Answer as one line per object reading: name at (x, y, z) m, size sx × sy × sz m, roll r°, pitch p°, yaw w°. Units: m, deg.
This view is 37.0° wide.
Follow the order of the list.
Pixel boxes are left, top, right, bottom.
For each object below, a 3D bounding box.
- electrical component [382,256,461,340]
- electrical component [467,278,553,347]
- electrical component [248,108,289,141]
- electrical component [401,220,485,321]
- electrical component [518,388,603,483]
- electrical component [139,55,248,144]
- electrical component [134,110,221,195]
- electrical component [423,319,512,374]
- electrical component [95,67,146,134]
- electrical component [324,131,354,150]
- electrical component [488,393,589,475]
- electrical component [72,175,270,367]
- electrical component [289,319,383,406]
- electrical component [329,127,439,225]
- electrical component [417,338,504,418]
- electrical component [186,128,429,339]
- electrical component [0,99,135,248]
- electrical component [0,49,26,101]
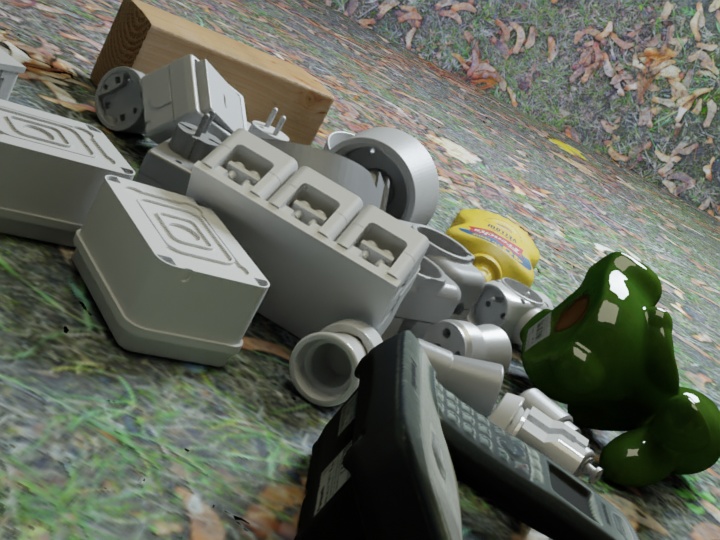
electrical component at (0.026, 0.018, 0.801) m, size 0.095 × 0.059 × 0.054 m, roll 12°, pitch 23°, yaw -44°
electrical component at (0.143, 0.046, 0.932) m, size 0.077 × 0.044 × 0.079 m, roll 8°, pitch 26°, yaw -49°
electrical component at (-0.088, -0.109, 0.966) m, size 0.052 × 0.073 × 0.138 m, roll 16°, pitch 21°, yaw -37°
electrical component at (0.055, 0.001, 0.896) m, size 0.054 × 0.059 × 0.095 m, roll 9°, pitch 25°, yaw -48°
electrical component at (0.129, 0.113, 0.719) m, size 0.078 × 0.040 × 0.040 m, roll 40°, pitch 20°, yaw 32°
electrical component at (-0.132, -0.129, 0.910) m, size 0.096 × 0.061 × 0.061 m, roll 35°, pitch 40°, yaw -55°
electrical component at (-0.132, -0.089, 0.833) m, size 0.047 × 0.075 × 0.083 m, roll 28°, pitch 17°, yaw -2°
electrical component at (0.078, 0.060, 0.786) m, size 0.055 × 0.045 × 0.045 m, roll 10°, pitch 25°, yaw -47°
electrical component at (-0.194, -0.145, 0.936) m, size 0.055 × 0.055 × 0.047 m, roll 36°, pitch 15°, yaw 24°
electrical component at (0.001, -0.085, 1.053) m, size 0.099 × 0.064 × 0.099 m, roll 26°, pitch 17°, yaw -9°
electrical component at (0.098, 0.111, 0.648) m, size 0.057 × 0.058 × 0.078 m, roll 35°, pitch 17°, yaw 9°
electrical component at (-0.114, 0.000, 0.631) m, size 0.078 × 0.057 × 0.113 m, roll 15°, pitch 21°, yaw -38°
electrical component at (-0.012, 0.055, 0.656) m, size 0.045 × 0.045 × 0.055 m, roll 33°, pitch 17°, yaw 13°
electrical component at (0.010, -0.071, 0.962) m, size 0.108 × 0.108 × 0.060 m, roll 33°, pitch 23°, yaw 14°
electrical component at (0.059, 0.073, 0.728) m, size 0.065 × 0.044 × 0.044 m, roll 23°, pitch 17°, yaw -4°
electrical component at (-0.040, -0.016, 0.712) m, size 0.150 × 0.089 × 0.061 m, roll 31°, pitch 44°, yaw 7°
electrical component at (-0.207, -0.061, 0.661) m, size 0.113 × 0.057 × 0.078 m, roll 13°, pitch 23°, yaw -42°
electrical component at (-0.328, -0.139, 0.691) m, size 0.105 × 0.060 × 0.186 m, roll 36°, pitch 18°, yaw 22°
